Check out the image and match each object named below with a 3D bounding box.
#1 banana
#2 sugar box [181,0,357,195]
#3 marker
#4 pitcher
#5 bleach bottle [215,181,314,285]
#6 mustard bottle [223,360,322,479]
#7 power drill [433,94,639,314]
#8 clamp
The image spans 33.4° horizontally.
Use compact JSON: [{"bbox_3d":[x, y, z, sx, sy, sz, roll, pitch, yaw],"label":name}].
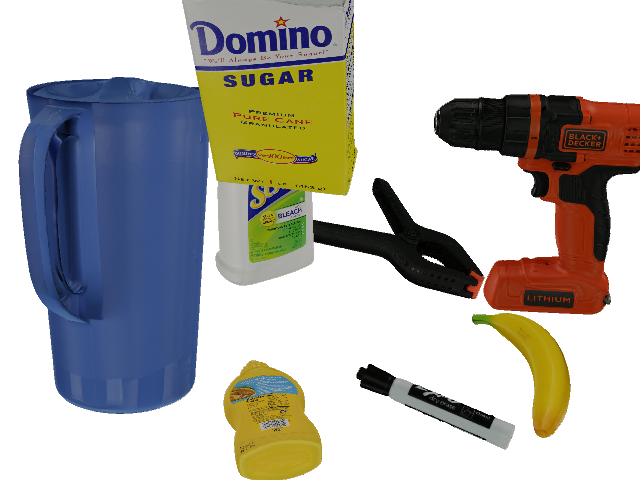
[{"bbox_3d":[0.227,0.133,1.136,0.069,0.037,0.198,-26,34,2],"label":"banana"},{"bbox_3d":[-0.026,-0.097,0.650,0.093,0.048,0.176,6,-30,7],"label":"sugar box"},{"bbox_3d":[0.082,0.120,0.779,0.121,0.020,0.020,22,7,17],"label":"marker"},{"bbox_3d":[-0.153,0.003,0.792,0.149,0.243,0.145,-5,16,-22],"label":"pitcher"},{"bbox_3d":[-0.060,-0.086,1.041,0.102,0.251,0.068,-16,30,-24],"label":"bleach bottle"},{"bbox_3d":[-0.064,0.200,1.254,0.096,0.058,0.192,-9,29,-10],"label":"mustard bottle"},{"bbox_3d":[0.182,-0.031,0.892,0.184,0.188,0.057,4,29,5],"label":"power drill"},{"bbox_3d":[0.094,0.007,1.258,0.210,0.036,0.164,37,42,26],"label":"clamp"}]
